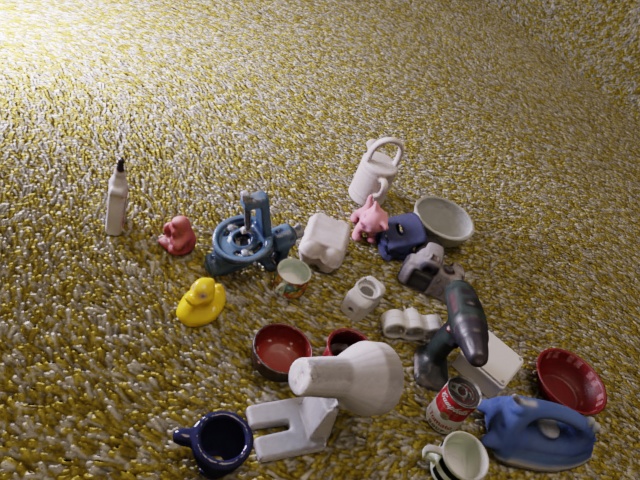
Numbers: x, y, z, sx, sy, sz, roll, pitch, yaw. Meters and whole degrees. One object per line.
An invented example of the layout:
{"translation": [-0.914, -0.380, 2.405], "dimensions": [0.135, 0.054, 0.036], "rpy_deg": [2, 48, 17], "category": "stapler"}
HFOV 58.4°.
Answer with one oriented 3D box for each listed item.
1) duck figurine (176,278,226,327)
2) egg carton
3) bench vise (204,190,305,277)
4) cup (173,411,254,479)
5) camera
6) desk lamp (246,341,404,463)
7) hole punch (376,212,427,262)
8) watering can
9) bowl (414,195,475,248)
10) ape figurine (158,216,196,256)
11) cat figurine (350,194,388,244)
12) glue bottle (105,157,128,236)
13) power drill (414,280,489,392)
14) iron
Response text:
{"translation": [-0.218, 0.105, 1.076], "dimensions": [0.077, 0.086, 0.105], "rpy_deg": [39, 43, 17], "category": "duck figurine"}
{"translation": [0.012, 0.005, 1.303], "dimensions": [0.107, 0.069, 0.150], "rpy_deg": [21, 41, -3], "category": "egg carton"}
{"translation": [-0.126, -0.028, 1.159], "dimensions": [0.121, 0.219, 0.208], "rpy_deg": [41, 44, 20], "category": "bench vise"}
{"translation": [-0.167, 0.319, 0.864], "dimensions": [0.118, 0.095, 0.091], "rpy_deg": [11, 42, -13], "category": "cup"}
{"translation": [0.271, 0.053, 1.347], "dimensions": [0.143, 0.101, 0.137], "rpy_deg": [24, 41, 1], "category": "camera"}
{"translation": [0.008, 0.255, 0.923], "dimensions": [0.204, 0.213, 0.117], "rpy_deg": [-3, 47, -27], "category": "desk lamp"}
{"translation": [0.194, -0.010, 1.387], "dimensions": [0.101, 0.091, 0.108], "rpy_deg": [5, 44, -20], "category": "hole punch"}
{"translation": [0.147, -0.191, 1.479], "dimensions": [0.101, 0.194, 0.172], "rpy_deg": [-11, 51, -33], "category": "watering can"}
{"translation": [0.308, -0.035, 1.479], "dimensions": [0.168, 0.074, 0.167], "rpy_deg": [13, 42, -12], "category": "bowl"}
{"translation": [-0.287, -0.014, 1.166], "dimensions": [0.076, 0.092, 0.077], "rpy_deg": [9, 42, -16], "category": "ape figurine"}
{"translation": [0.124, -0.055, 1.382], "dimensions": [0.067, 0.117, 0.127], "rpy_deg": [10, 42, -14], "category": "cat figurine"}
{"translation": [-0.401, -0.093, 1.136], "dimensions": [0.037, 0.173, 0.078], "rpy_deg": [7, 43, -18], "category": "glue bottle"}
{"translation": [0.256, 0.197, 1.104], "dimensions": [0.076, 0.208, 0.229], "rpy_deg": [17, 41, -7], "category": "power drill"}
{"translation": [0.430, 0.351, 1.072], "dimensions": [0.258, 0.141, 0.118], "rpy_deg": [15, 41, -10], "category": "iron"}
